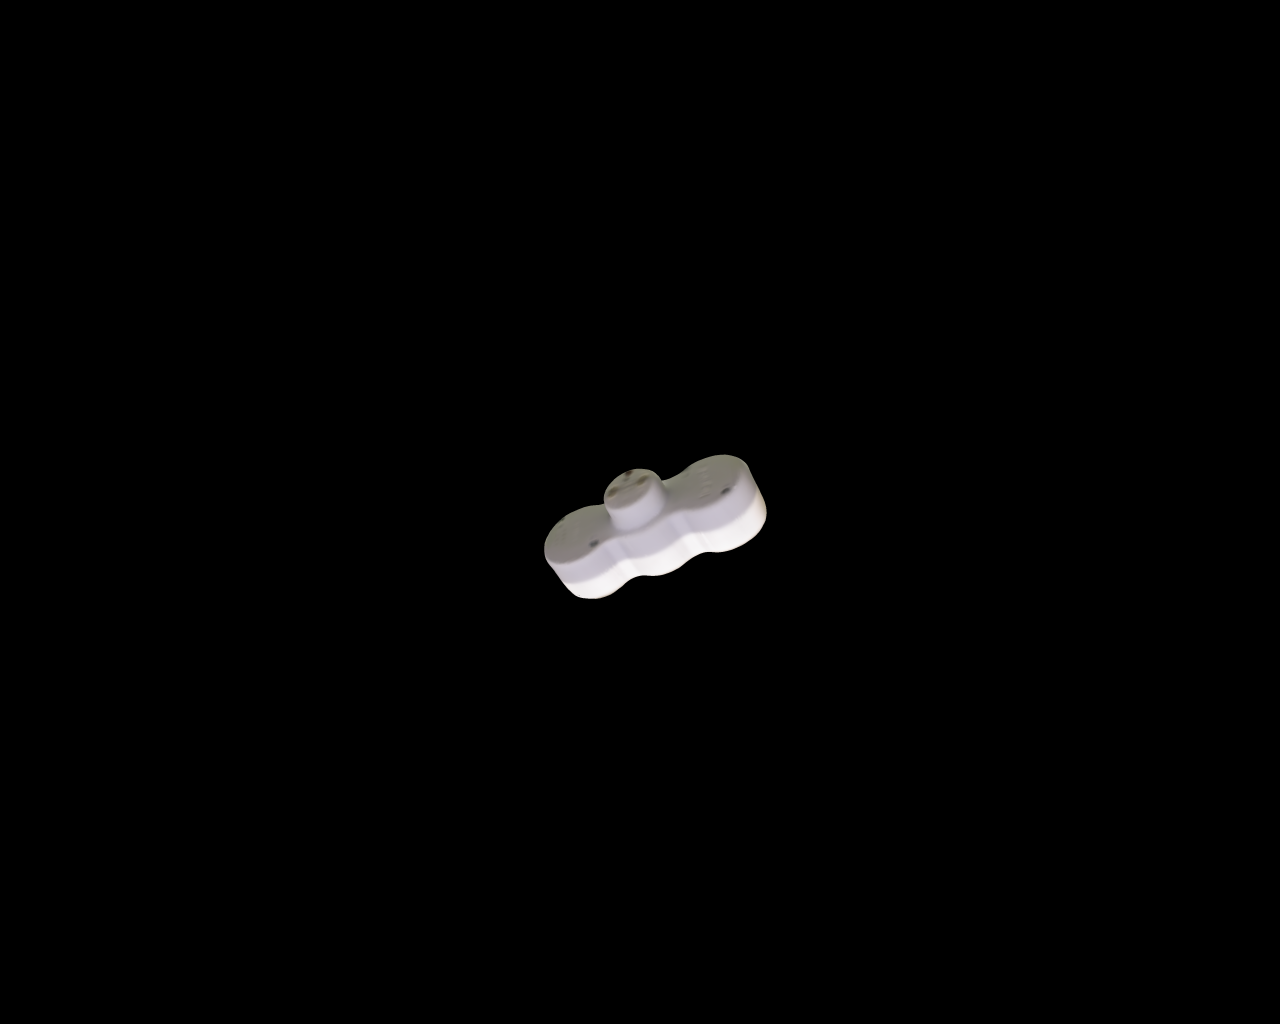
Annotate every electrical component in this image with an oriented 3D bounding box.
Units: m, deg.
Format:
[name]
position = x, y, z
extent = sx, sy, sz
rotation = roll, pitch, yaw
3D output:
[electrical component]
position = 0.001, -0.003, 0.650
extent = 0.138, 0.073, 0.052
rotation = -21, 34, 15
